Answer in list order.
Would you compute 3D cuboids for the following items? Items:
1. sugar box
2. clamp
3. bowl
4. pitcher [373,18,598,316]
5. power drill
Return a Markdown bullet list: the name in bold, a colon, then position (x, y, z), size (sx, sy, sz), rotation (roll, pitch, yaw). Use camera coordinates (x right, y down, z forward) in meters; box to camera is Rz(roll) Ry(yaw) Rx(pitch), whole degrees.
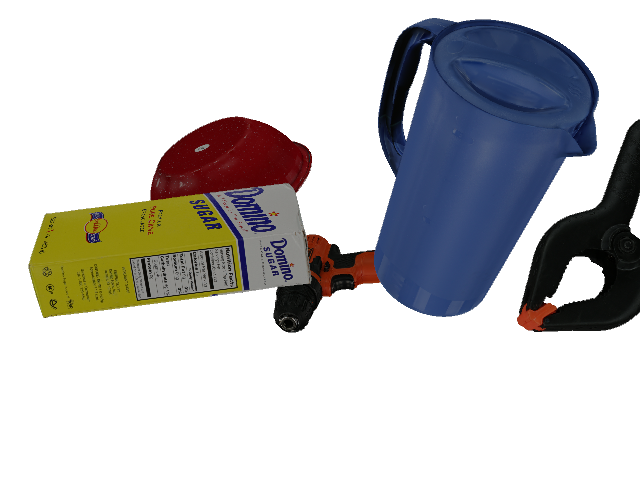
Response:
- **sugar box**: position (-0.099, 0.004, 0.715), size (0.176, 0.048, 0.093), rotation (-10, 24, -3)
- **clamp**: position (0.208, 0.011, 0.707), size (0.120, 0.171, 0.039), rotation (42, -11, 13)
- **bowl**: position (-0.091, -0.062, 0.943), size (0.162, 0.055, 0.162), rotation (-21, 29, 12)
- **pitcher**: position (0.116, -0.057, 0.891), size (0.145, 0.149, 0.243), rotation (9, -45, -9)
- **power drill**: position (0.045, 0.047, 1.214), size (0.188, 0.057, 0.184), rotation (0, 29, 9)
